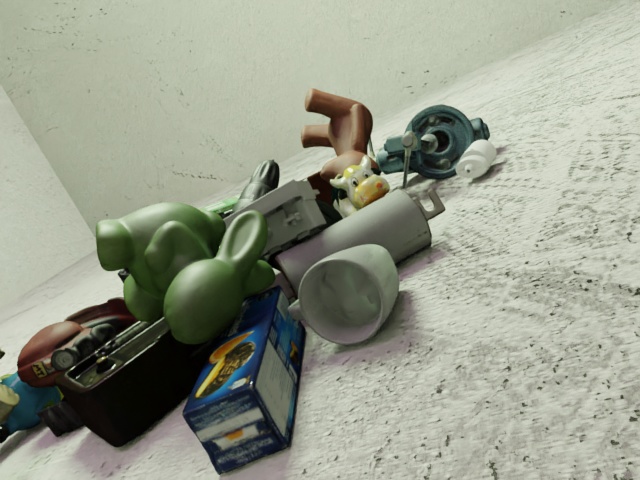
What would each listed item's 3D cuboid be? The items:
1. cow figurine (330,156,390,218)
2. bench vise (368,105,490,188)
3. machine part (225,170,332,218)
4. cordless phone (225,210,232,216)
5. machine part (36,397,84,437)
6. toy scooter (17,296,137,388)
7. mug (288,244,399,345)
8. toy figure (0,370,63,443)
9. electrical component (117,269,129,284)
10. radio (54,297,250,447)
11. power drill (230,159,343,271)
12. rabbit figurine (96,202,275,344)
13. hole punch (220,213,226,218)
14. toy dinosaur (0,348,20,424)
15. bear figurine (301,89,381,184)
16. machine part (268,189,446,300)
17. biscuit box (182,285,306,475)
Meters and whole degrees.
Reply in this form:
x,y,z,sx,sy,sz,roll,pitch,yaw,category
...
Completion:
x,y,z,sx,sy,sz,roll,pitch,yaw,category
0.052,-0.062,0.715,0.068,0.098,0.167,-32,-16,-9,cow figurine
0.158,-0.155,0.893,0.224,0.128,0.240,-1,7,26,bench vise
-0.056,-0.051,0.977,0.201,0.087,0.201,-19,8,47,machine part
-0.195,-0.010,1.189,0.147,0.088,0.184,-25,2,10,cordless phone
-0.282,0.184,0.671,0.084,0.039,0.139,-15,15,22,machine part
-0.281,0.121,0.684,0.135,0.075,0.184,-14,13,37,toy scooter
0.028,0.049,0.522,0.109,0.080,0.107,-29,0,28,mug
-0.373,0.191,0.726,0.089,0.082,0.180,-13,22,38,toy figure
-0.270,0.072,0.862,0.058,0.134,0.115,-35,13,-31,electrical component
-0.170,0.121,0.611,0.131,0.073,0.229,-9,20,48,radio
-0.065,-0.020,0.762,0.208,0.086,0.232,9,70,44,power drill
-0.121,0.040,0.533,0.159,0.121,0.170,-21,36,-23,rabbit figurine
-0.204,0.017,1.002,0.092,0.115,0.142,-30,11,20,hole punch
-0.410,0.219,0.542,0.198,0.105,0.472,-57,29,-8,toy dinosaur
0.031,-0.135,0.863,0.132,0.120,0.196,7,56,-3,bear figurine
0.039,0.013,0.620,0.243,0.079,0.079,-28,13,-9,machine part
-0.058,0.109,0.477,0.063,0.059,0.203,-25,13,8,biscuit box
